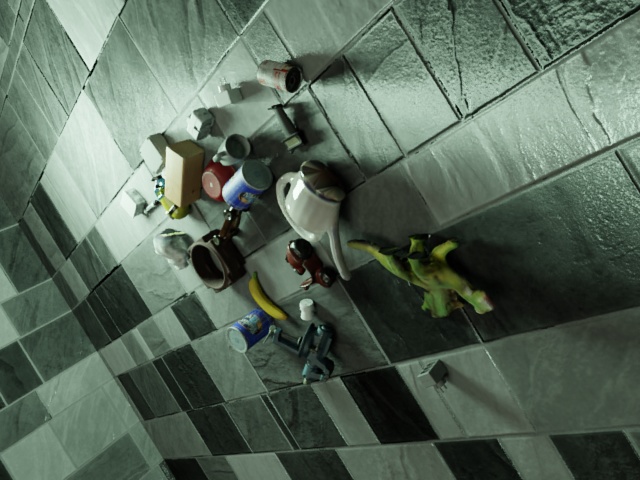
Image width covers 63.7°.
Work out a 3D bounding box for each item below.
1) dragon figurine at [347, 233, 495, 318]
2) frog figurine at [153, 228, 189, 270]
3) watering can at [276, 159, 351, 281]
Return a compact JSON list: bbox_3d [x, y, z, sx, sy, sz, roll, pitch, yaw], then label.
[{"bbox_3d":[0.254,0.106,1.299,0.411,0.124,0.239,6,126,50],"label":"dragon figurine"},{"bbox_3d":[-0.575,0.045,1.993,0.137,0.124,0.158,3,104,20],"label":"frog figurine"},{"bbox_3d":[0.004,-0.071,1.403,0.352,0.105,0.219,48,136,20],"label":"watering can"}]
